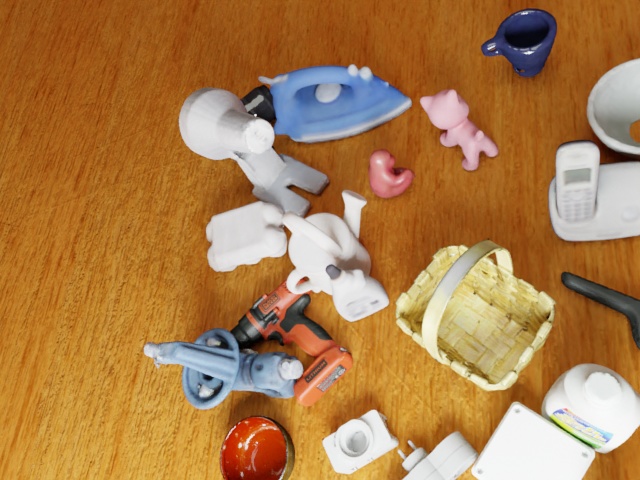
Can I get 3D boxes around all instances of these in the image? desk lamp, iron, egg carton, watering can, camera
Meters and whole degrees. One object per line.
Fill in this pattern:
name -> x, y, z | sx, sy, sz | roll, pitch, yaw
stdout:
desk lamp -> -0.116, -0.157, 0.988 | 0.202, 0.214, 0.118 | 29, 80, 30
iron -> 0.023, -0.266, 1.024 | 0.257, 0.142, 0.118 | -5, 65, 20
egg carton -> -0.130, -0.006, 1.009 | 0.150, 0.070, 0.107 | -17, 61, 14
watering can -> 0.006, 0.002, 0.876 | 0.100, 0.195, 0.173 | 11, 71, 26
camera -> -0.138, -0.230, 1.098 | 0.137, 0.101, 0.143 | -39, 58, 2

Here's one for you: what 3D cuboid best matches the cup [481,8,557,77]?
cup -> 0.329, -0.311, 0.946 | 0.117, 0.095, 0.091 | -15, 62, 16

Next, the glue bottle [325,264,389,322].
glue bottle -> 0.044, 0.071, 0.841 | 0.078, 0.174, 0.037 | -25, 59, 10

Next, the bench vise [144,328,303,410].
bench vise -> -0.138, 0.173, 0.841 | 0.207, 0.220, 0.121 | -21, 60, 12

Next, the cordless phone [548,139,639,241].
cordless phone -> 0.381, -0.074, 0.761 | 0.147, 0.185, 0.094 | -8, 64, 19

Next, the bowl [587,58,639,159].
bowl -> 0.478, -0.180, 0.835 | 0.167, 0.075, 0.167 | -9, 64, 19

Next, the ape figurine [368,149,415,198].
ape figurine -> 0.109, -0.117, 0.948 | 0.076, 0.092, 0.077 | -38, 58, 2

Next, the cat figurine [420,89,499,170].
cat figurine -> 0.222, -0.190, 0.921 | 0.067, 0.118, 0.127 | -39, 58, 2
